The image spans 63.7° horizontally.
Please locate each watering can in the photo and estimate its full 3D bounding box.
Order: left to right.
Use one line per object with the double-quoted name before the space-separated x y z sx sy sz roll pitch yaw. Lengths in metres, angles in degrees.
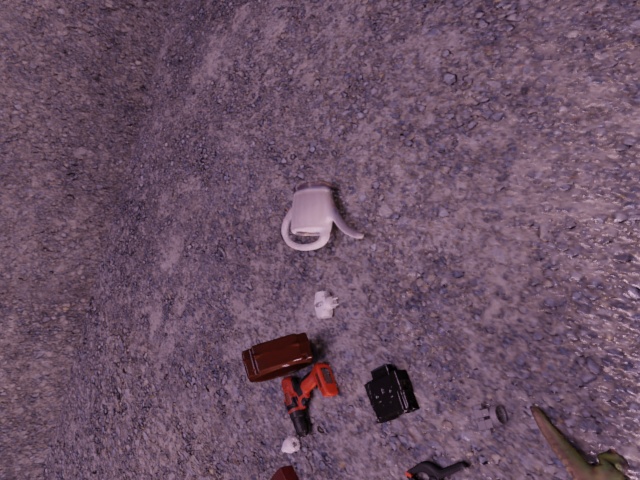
"watering can" 0.005 -0.081 1.616 0.346 0.103 0.227 -7 74 42

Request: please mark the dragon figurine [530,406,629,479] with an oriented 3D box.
"dragon figurine" 0.499 0.480 0.925 0.417 0.242 0.120 43 115 38
